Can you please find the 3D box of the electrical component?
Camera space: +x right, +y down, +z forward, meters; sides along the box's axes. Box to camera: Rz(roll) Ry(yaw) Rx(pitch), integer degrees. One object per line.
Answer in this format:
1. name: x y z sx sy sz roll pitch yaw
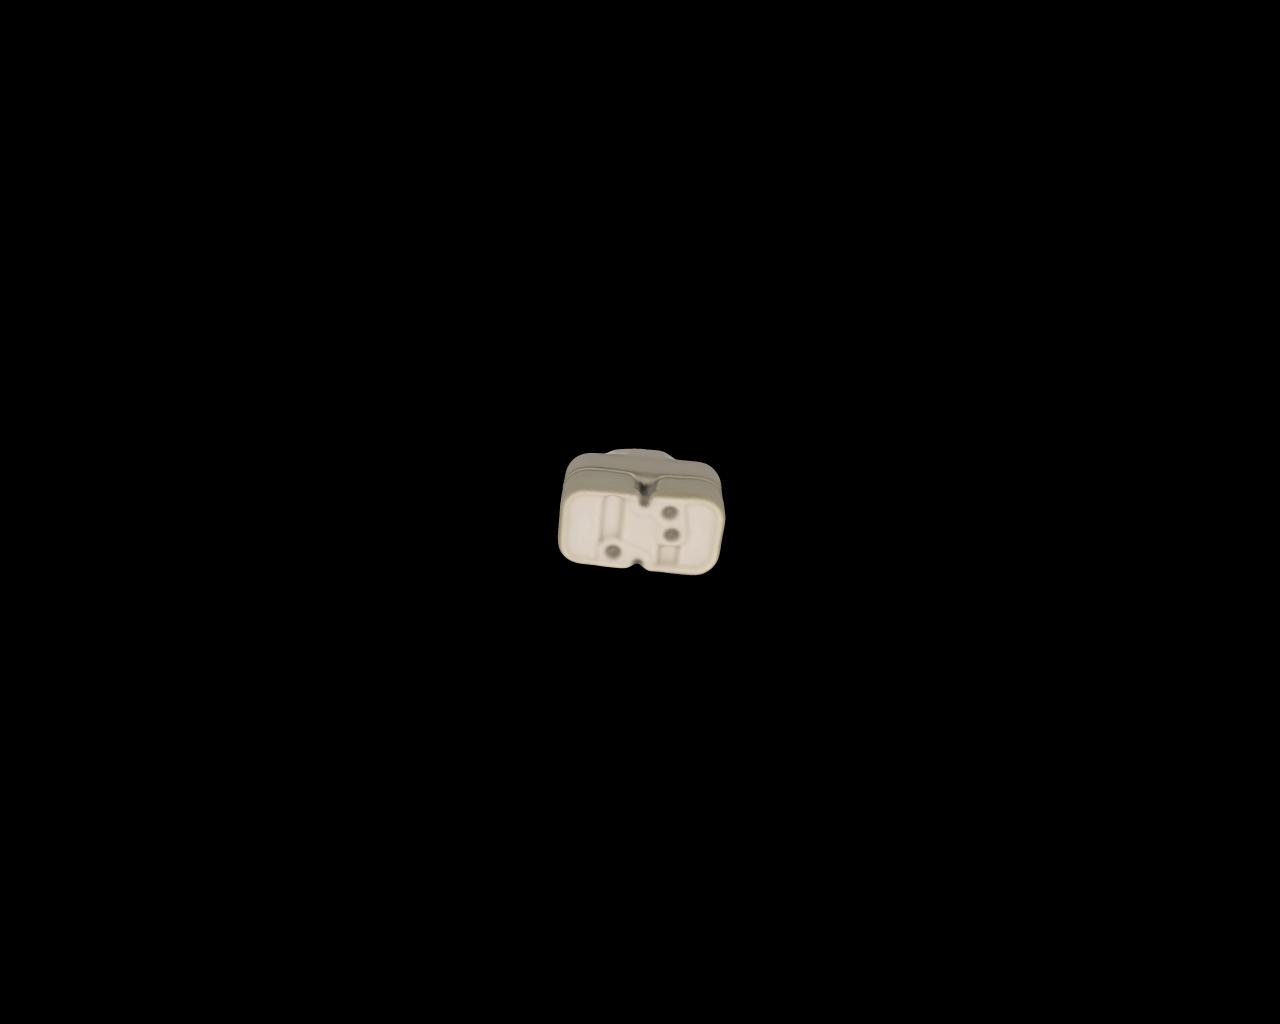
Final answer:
1. electrical component: 0.001 -0.003 0.650 0.095 0.053 0.059 5 31 -3
